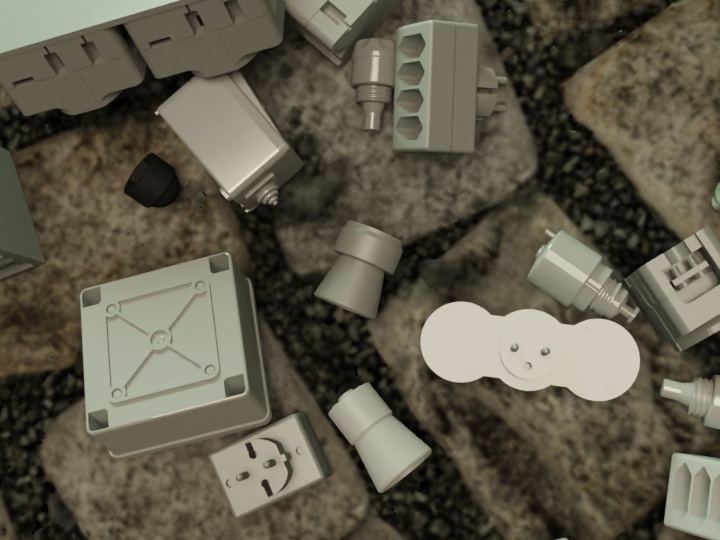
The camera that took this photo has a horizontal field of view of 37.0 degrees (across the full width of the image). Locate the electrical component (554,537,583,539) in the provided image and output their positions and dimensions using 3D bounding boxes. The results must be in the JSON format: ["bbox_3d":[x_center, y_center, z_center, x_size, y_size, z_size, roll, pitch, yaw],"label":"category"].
[{"bbox_3d":[0.135,0.190,0.683,0.078,0.040,0.040,-13,83,6],"label":"electrical component"}]

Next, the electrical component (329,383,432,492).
[{"bbox_3d":[0.010,0.107,0.707,0.044,0.044,0.065,-40,76,2],"label":"electrical component"}]

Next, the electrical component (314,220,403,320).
[{"bbox_3d":[0.000,0.000,0.717,0.045,0.045,0.055,22,87,9],"label":"electrical component"}]

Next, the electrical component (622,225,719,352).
[{"bbox_3d":[0.204,0.014,0.668,0.050,0.089,0.055,-32,81,3],"label":"electrical component"}]

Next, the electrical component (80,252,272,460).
[{"bbox_3d":[-0.121,0.056,0.702,0.109,0.056,0.108,-15,60,5],"label":"electrical component"}]

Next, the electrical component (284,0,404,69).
[{"bbox_3d":[-0.007,-0.194,0.735,0.056,0.050,0.089,42,89,9],"label":"electrical component"}]

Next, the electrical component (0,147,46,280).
[{"bbox_3d":[-0.275,-0.043,0.702,0.062,0.150,0.089,-21,82,3],"label":"electrical component"}]

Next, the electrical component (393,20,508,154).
[{"bbox_3d":[0.066,-0.119,0.718,0.076,0.047,0.083,-1,95,-26],"label":"electrical component"}]

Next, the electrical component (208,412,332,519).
[{"bbox_3d":[-0.061,0.127,0.695,0.066,0.077,0.047,-25,82,4],"label":"electrical component"}]

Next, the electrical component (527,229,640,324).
[{"bbox_3d":[0.146,0.008,0.700,0.078,0.040,0.040,36,89,9],"label":"electrical component"}]

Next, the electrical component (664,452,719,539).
[{"bbox_3d":[0.242,0.144,0.666,0.077,0.066,0.047,10,85,-21],"label":"electrical component"}]

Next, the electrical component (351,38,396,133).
[{"bbox_3d":[0.010,-0.125,0.734,0.035,0.035,0.061,4,87,7],"label":"electrical component"}]

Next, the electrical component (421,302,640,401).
[{"bbox_3d":[0.107,0.051,0.684,0.138,0.074,0.052,7,85,8],"label":"electrical component"}]

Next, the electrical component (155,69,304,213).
[{"bbox_3d":[-0.080,-0.086,0.727,0.061,0.062,0.096,-41,81,2],"label":"electrical component"}]

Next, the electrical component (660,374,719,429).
[{"bbox_3d":[0.224,0.083,0.686,0.061,0.035,0.035,14,86,11],"label":"electrical component"}]

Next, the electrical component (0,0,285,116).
[{"bbox_3d":[-0.144,-0.173,0.713,0.186,0.060,0.105,-13,48,13],"label":"electrical component"}]
